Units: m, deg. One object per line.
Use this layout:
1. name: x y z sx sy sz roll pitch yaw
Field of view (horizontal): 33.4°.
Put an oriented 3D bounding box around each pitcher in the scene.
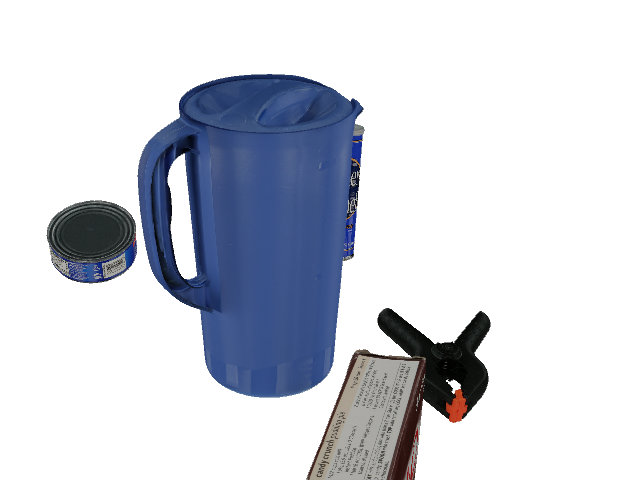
1. pitcher: -0.050 0.001 0.838 0.149 0.243 0.145 5 26 8

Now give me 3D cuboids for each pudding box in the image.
1. pudding box: 0.020 0.113 0.470 0.039 0.090 0.113 8 24 8

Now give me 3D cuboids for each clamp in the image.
1. clamp: 0.135 0.119 1.085 0.120 0.039 0.171 -7 34 -9

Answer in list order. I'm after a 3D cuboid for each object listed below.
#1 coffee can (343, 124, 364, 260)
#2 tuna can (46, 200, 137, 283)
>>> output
1. coffee can: -0.009 -0.056 1.144 0.103 0.140 0.103 4 12 -1
2. tuna can: -0.223 0.002 1.048 0.086 0.034 0.086 2 44 -2
